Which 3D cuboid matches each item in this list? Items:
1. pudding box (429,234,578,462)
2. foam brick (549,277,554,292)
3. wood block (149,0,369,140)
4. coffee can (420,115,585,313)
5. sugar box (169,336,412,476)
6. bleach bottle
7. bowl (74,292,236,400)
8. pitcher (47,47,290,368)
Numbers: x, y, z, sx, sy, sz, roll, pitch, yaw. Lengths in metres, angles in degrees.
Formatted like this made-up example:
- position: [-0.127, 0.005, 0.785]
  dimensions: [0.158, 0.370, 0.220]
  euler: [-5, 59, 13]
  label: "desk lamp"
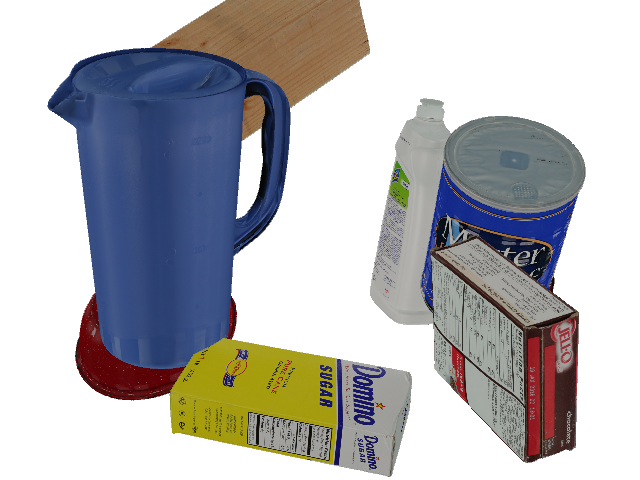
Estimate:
- position: [0.105, 0.060, 0.620]
  dimensions: [0.039, 0.090, 0.114]
  euler: [-14, 28, -19]
  label: "pudding box"
- position: [0.179, 0.065, 0.995]
  dimensions: [0.051, 0.078, 0.053]
  euler: [-7, 19, -26]
  label: "foam brick"
- position: [-0.063, -0.178, 1.032]
  dimensions: [0.205, 0.091, 0.090]
  euler: [-37, 48, -19]
  label: "wood block"
- position: [0.136, -0.009, 0.817]
  dimensions: [0.103, 0.140, 0.103]
  euler: [2, 44, -2]
  label: "coffee can"
- position: [-0.021, 0.126, 0.839]
  dimensions: [0.176, 0.048, 0.093]
  euler: [7, 27, 11]
  label: "sugar box"
- position: [0.113, -0.036, 1.232]
  dimensions: [0.068, 0.251, 0.103]
  euler: [-1, 22, -23]
  label: "bleach bottle"
- position: [-0.163, 0.071, 1.004]
  dimensions: [0.162, 0.055, 0.162]
  euler: [-10, 42, 9]
  label: "bowl"
- position: [-0.116, -0.026, 0.856]
  dimensions: [0.149, 0.243, 0.144]
  euler: [11, 28, 17]
  label: "pitcher"
